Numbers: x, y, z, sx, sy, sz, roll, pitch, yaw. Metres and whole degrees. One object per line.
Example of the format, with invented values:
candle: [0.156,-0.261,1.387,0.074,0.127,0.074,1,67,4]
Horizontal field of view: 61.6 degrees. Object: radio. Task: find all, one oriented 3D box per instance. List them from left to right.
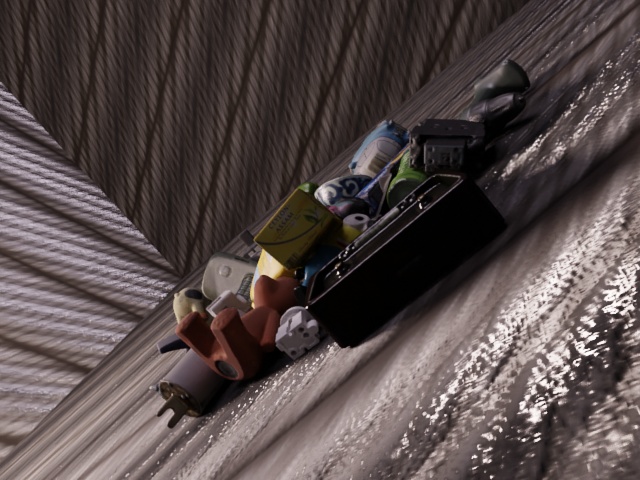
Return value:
radio: [0.090,0.015,0.634,0.229,0.073,0.131,-39,10,8]

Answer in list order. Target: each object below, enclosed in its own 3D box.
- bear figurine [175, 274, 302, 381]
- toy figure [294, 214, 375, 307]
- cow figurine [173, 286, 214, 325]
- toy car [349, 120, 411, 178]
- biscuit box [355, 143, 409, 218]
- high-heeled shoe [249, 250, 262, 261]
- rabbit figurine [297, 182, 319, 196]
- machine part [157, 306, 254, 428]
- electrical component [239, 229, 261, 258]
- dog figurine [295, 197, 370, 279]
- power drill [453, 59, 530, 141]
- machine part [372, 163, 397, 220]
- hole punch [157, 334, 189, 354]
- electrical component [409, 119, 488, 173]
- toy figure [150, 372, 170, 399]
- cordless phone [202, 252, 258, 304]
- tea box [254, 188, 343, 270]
bear figurine: [-0.093,0.105,0.795,0.120,0.131,0.196,-8,35,41]
toy figure: [0.028,0.033,0.779,0.180,0.082,0.089,-51,10,-34]
cow figurine: [-0.251,0.141,1.199,0.085,0.127,0.195,-35,-19,17]
toy car: [0.130,-0.166,1.138,0.161,0.109,0.103,-56,6,34]
biscuit box: [0.151,-0.120,1.037,0.203,0.062,0.059,-46,10,-28]
high-heeled shoe: [-0.163,0.112,1.230,0.145,0.086,0.249,103,-171,-54]
rabbit figurine: [0.009,-0.064,1.189,0.170,0.121,0.159,-13,22,38]
machine part: [-0.167,0.186,0.839,0.079,0.079,0.243,-31,14,45]
electrical component: [-0.171,0.026,1.449,0.075,0.119,0.048,-37,10,8]
dog figurine: [-0.002,-0.003,0.982,0.191,0.108,0.219,-42,12,-13]
power drill: [0.304,-0.236,0.963,0.232,0.086,0.207,-31,21,55]
machine part: [0.116,-0.064,0.922,0.039,0.084,0.139,3,43,27]
hole punch: [-0.253,0.210,1.047,0.116,0.092,0.142,-40,6,-19]
electrical component: [0.199,-0.146,0.832,0.115,0.058,0.134,2,26,16]
toy figure: [-0.239,0.244,0.919,0.154,0.064,0.058,-38,47,44]
cordless phone: [-0.184,0.120,1.057,0.088,0.147,0.184,89,-157,-46]
tea box: [-0.026,-0.014,0.796,0.098,0.068,0.169,-50,-6,3]
